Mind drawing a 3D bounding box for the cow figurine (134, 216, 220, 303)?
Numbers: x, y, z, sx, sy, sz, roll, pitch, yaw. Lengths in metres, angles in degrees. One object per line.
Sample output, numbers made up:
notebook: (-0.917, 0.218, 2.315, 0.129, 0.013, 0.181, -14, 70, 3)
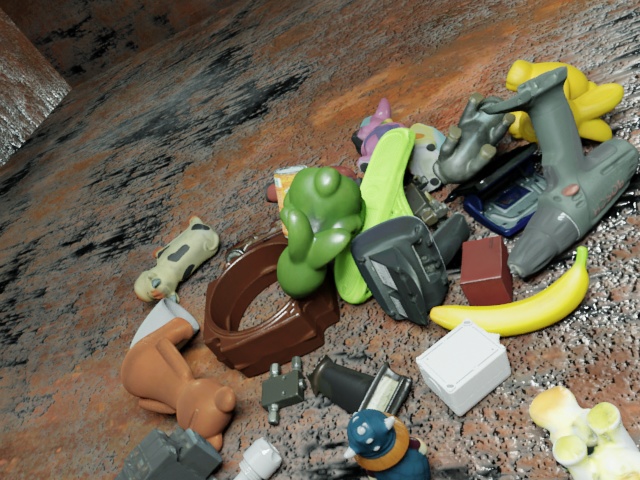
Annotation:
cow figurine: (-0.278, 0.048, 1.052, 0.195, 0.085, 0.127, -43, 30, -12)

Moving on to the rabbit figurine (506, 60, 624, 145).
rabbit figurine: (0.346, -0.183, 0.788, 0.163, 0.121, 0.173, 15, 35, 21)

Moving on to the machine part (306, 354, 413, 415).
machine part: (0.046, 0.186, 0.675, 0.139, 0.039, 0.084, 7, 62, 41)

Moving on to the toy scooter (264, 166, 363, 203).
toy scooter: (0.004, -0.089, 0.922, 0.184, 0.075, 0.135, -9, 5, -26)

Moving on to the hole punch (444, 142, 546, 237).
hole punch: (0.266, -0.071, 0.765, 0.142, 0.092, 0.116, -39, 6, -1)

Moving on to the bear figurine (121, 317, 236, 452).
bear figurine: (-0.189, 0.210, 0.788, 0.196, 0.120, 0.132, 21, 15, 21)

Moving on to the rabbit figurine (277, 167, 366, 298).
rabbit figurine: (-0.001, -0.002, 0.720, 0.159, 0.121, 0.170, 139, 149, -80)

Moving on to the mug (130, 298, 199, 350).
mug: (-0.279, 0.159, 0.927, 0.107, 0.080, 0.110, -49, 43, -4)

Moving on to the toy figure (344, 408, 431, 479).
toy figure: (0.064, 0.209, 0.534, 0.058, 0.154, 0.064, 15, 59, 44)

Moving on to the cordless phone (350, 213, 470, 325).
cordless phone: (0.139, 0.007, 0.715, 0.089, 0.146, 0.184, 14, 52, 48)

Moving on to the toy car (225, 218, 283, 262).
toy car: (-0.080, -0.006, 0.950, 0.202, 0.053, 0.089, -27, 1, 14)

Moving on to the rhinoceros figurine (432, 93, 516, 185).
rhinoceros figurine: (0.232, -0.151, 0.794, 0.073, 0.112, 0.190, 29, 54, 12)

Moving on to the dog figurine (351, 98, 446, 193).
dog figurine: (0.141, -0.174, 0.951, 0.192, 0.108, 0.219, -16, 37, 25)

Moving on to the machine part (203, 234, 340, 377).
machine part: (-0.080, 0.094, 0.838, 0.201, 0.087, 0.201, -25, 37, 11)

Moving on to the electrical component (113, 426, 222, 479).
electrical component: (-0.191, 0.301, 0.666, 0.134, 0.114, 0.058, -46, 39, -12)

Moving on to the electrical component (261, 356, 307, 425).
electrical component: (-0.049, 0.206, 0.739, 0.063, 0.021, 0.094, -21, 38, 18)

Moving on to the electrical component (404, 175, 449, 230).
electrical component: (0.164, -0.055, 0.810, 0.045, 0.078, 0.102, -49, 26, 21)

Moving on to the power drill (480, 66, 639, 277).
power drill: (0.284, -0.094, 0.666, 0.232, 0.207, 0.086, -34, 6, -15)

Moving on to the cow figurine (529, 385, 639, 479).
cow figurine: (0.254, 0.197, 0.465, 0.068, 0.098, 0.167, -38, 17, 5)
